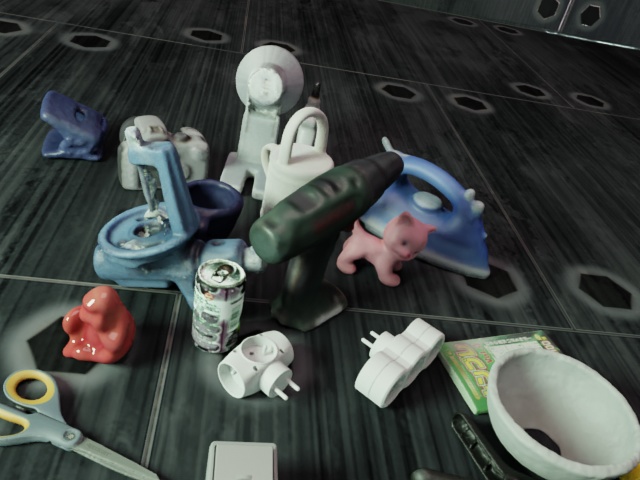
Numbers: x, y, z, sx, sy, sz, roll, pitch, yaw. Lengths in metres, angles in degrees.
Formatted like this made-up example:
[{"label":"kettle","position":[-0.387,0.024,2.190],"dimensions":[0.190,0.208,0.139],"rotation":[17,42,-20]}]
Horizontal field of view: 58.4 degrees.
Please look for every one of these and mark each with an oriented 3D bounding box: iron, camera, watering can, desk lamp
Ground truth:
[{"label":"iron","position":[0.178,-0.056,0.915],"dimensions":[0.257,0.141,0.119],"rotation":[31,38,24]},{"label":"camera","position":[-0.269,-0.161,0.950],"dimensions":[0.143,0.101,0.136],"rotation":[-9,40,-29]},{"label":"watering can","position":[-0.023,-0.106,0.872],"dimensions":[0.172,0.194,0.101],"rotation":[21,35,12]},{"label":"desk lamp","position":[-0.096,-0.209,0.977],"dimensions":[0.118,0.213,0.203],"rotation":[9,34,-5]}]

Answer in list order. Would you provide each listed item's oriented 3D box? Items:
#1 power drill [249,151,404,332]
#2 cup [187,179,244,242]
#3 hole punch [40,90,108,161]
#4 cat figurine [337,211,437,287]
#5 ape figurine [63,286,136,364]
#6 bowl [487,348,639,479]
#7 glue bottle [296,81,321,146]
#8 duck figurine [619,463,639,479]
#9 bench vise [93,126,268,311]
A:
[{"label":"power drill","position":[0.007,0.003,0.713],"dimensions":[0.075,0.208,0.230],"rotation":[35,40,29]},{"label":"cup","position":[-0.156,-0.016,0.787],"dimensions":[0.092,0.095,0.117],"rotation":[8,35,-7]},{"label":"hole punch","position":[-0.409,-0.194,0.958],"dimensions":[0.101,0.091,0.108],"rotation":[1,36,-18]},{"label":"cat figurine","position":[0.099,-0.001,0.830],"dimensions":[0.127,0.118,0.067],"rotation":[15,34,3]},{"label":"ape figurine","position":[-0.235,0.087,0.615],"dimensions":[0.076,0.092,0.077],"rotation":[-19,45,-38]},{"label":"bowl","position":[0.254,0.203,0.629],"dimensions":[0.167,0.075,0.167],"rotation":[9,34,-6]},{"label":"glue bottle","position":[-0.020,-0.201,1.026],"dimensions":[0.037,0.173,0.078],"rotation":[13,34,0]},{"label":"duck figurine","position":[0.379,0.240,0.608],"dimensions":[0.105,0.086,0.077],"rotation":[1,36,-17]},{"label":"bench vise","position":[-0.164,-0.025,0.685],"dimensions":[0.208,0.220,0.121],"rotation":[4,35,-13]}]
